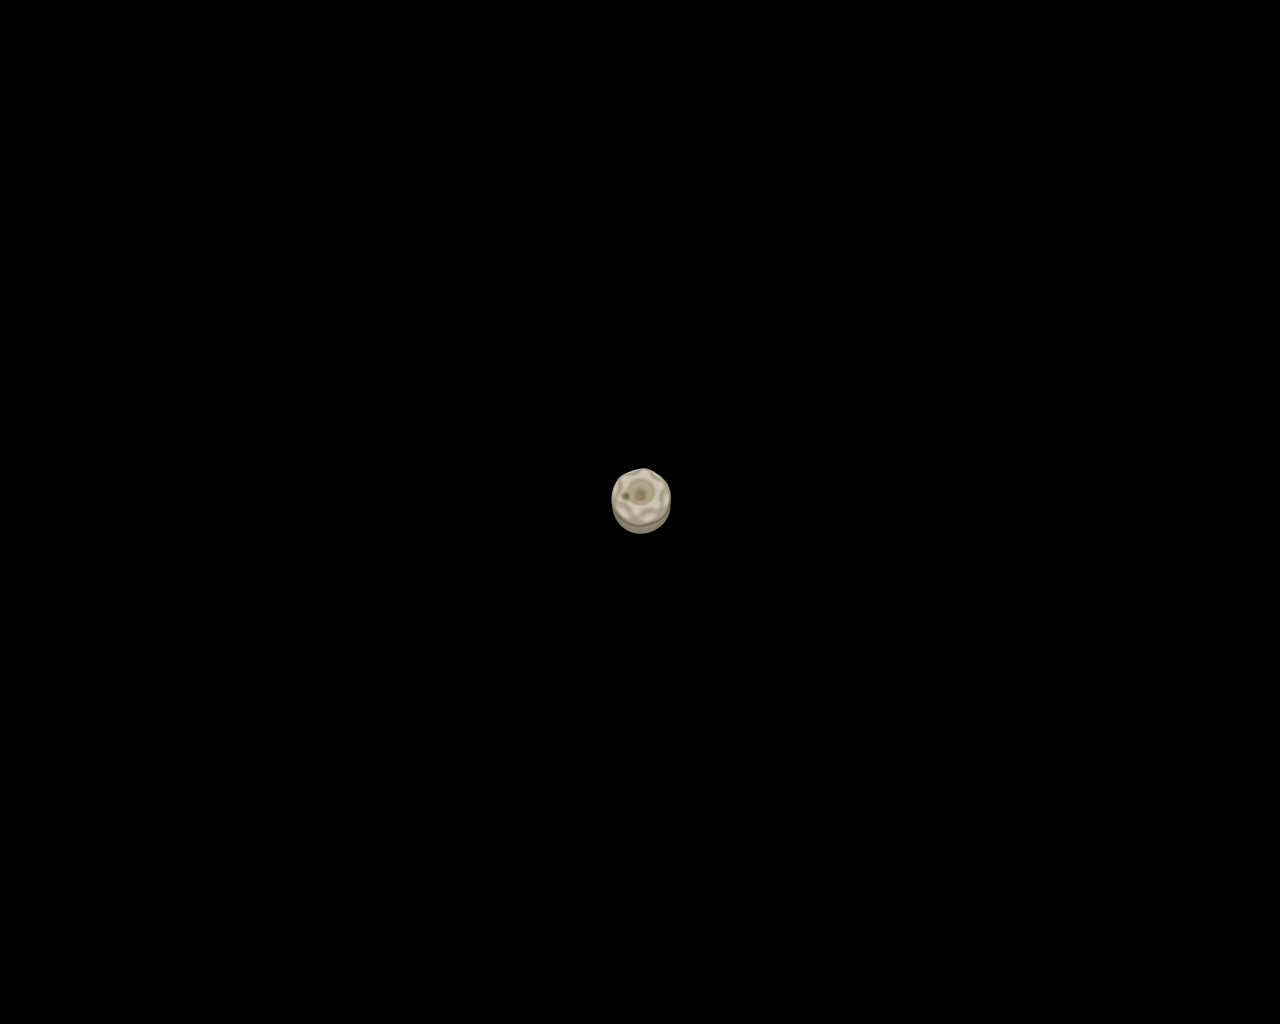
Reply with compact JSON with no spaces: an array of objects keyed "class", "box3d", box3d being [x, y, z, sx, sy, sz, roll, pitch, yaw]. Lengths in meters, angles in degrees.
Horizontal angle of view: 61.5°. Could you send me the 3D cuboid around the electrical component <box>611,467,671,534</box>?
[{"class":"electrical component","box3d":[0.001,-0.003,0.650,0.035,0.035,0.061,0,-18,0]}]
